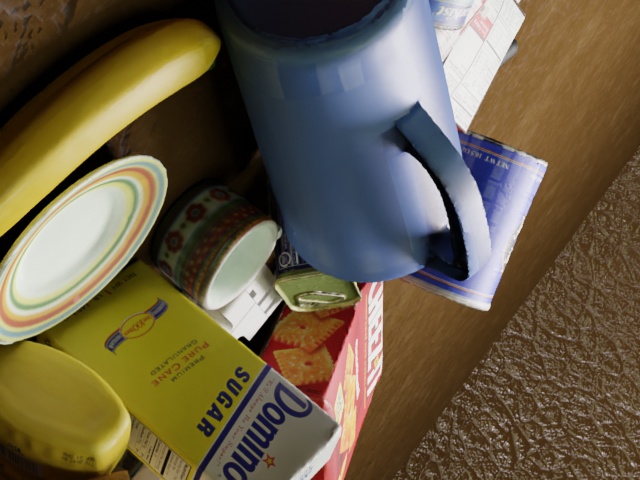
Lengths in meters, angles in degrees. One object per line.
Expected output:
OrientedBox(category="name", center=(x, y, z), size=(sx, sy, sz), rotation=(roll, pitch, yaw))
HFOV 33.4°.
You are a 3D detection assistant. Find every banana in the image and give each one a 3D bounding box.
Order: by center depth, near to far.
OrientedBox(category="banana", center=(-0.108, -0.060, 0.521), size=(0.197, 0.037, 0.070), rotation=(-42, 160, -34))

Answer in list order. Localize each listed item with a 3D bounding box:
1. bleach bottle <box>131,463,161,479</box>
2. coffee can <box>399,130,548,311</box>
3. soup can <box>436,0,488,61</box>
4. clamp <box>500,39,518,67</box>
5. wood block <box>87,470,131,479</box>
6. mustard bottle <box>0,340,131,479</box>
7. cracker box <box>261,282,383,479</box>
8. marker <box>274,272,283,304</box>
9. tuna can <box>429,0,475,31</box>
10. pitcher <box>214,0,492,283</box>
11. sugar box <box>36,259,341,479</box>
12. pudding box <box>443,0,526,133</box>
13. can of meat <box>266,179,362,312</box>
OrientedBox(category="bleach bottle", center=(-0.131, 0.208, 0.804), size=(0.250, 0.068, 0.103), rotation=(-57, 179, -26))
OrientedBox(category="coffee can", center=(0.127, -0.021, 0.945), size=(0.140, 0.103, 0.102), rotation=(-69, 162, 5))
OrientedBox(category="soup can", center=(0.074, -0.164, 0.757), size=(0.102, 0.068, 0.068), rotation=(-54, 163, 2))
OrientedBox(category="clamp", center=(0.103, -0.114, 0.986), size=(0.209, 0.036, 0.165), rotation=(-22, 144, -58))
OrientedBox(category="wood block", center=(-0.193, 0.202, 0.555), size=(0.205, 0.090, 0.091), rotation=(-9, 142, -21))
OrientedBox(category="mustard bottle", center=(-0.170, 0.145, 0.653), size=(0.058, 0.096, 0.192), rotation=(-55, 168, -43))
OrientedBox(category="cracker box", center=(0.003, 0.125, 0.940), size=(0.213, 0.072, 0.164), rotation=(-64, 158, -52))
OrientedBox(category="marker", center=(-0.022, 0.009, 0.922), size=(0.020, 0.020, 0.121), rotation=(-31, 152, -52))
OrientedBox(category="tuna can", center=(0.060, -0.169, 0.678), size=(0.086, 0.086, 0.034), rotation=(-28, 147, -56))
OrientedBox(category="pitcher", center=(0.025, -0.075, 0.638), size=(0.243, 0.149, 0.145), rotation=(68, 24, -61))
OrientedBox(category="sugar box", center=(-0.081, 0.095, 0.654), size=(0.093, 0.176, 0.048), rotation=(-38, 157, -43))
OrientedBox(category="pudding box", center=(0.109, -0.150, 0.829), size=(0.113, 0.039, 0.090), rotation=(-61, 150, 0))
OrientedBox(category="can of meat", center=(-0.005, 0.001, 0.803), size=(0.057, 0.084, 0.102), rotation=(-9, 162, 6))
